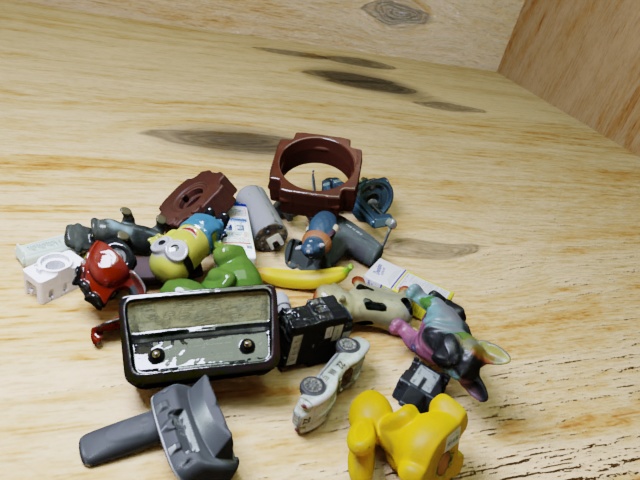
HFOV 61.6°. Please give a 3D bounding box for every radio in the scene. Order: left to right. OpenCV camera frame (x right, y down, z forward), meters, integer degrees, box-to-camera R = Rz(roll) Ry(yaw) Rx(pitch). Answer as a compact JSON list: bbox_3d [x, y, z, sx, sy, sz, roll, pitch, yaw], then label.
[{"bbox_3d":[-0.176,0.144,0.804,0.230,0.073,0.131,-4,72,-11],"label":"radio"}]

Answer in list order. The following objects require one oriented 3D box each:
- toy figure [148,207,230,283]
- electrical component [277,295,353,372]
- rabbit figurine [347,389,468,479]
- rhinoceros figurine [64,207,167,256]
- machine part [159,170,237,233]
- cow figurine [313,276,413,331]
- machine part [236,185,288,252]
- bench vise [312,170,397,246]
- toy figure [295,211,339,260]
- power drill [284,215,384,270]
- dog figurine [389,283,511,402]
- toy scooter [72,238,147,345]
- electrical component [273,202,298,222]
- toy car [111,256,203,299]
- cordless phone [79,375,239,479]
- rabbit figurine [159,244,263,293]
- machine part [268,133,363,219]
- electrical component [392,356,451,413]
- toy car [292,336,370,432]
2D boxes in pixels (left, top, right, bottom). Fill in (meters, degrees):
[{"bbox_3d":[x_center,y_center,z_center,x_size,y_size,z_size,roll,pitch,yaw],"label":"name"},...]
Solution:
[{"bbox_3d":[-0.233,0.010,0.977,0.082,0.089,0.180,-2,27,29],"label":"toy figure"},{"bbox_3d":[-0.010,0.156,0.905,0.134,0.114,0.058,-6,42,-30],"label":"electrical component"},{"bbox_3d":[0.105,0.287,0.780,0.162,0.121,0.173,-26,35,-34],"label":"rabbit figurine"},{"bbox_3d":[-0.378,-0.005,1.015,0.190,0.112,0.073,6,59,-37],"label":"rhinoceros figurine"},{"bbox_3d":[-0.260,-0.075,1.123,0.179,0.056,0.179,-22,36,18],"label":"machine part"},{"bbox_3d":[0.081,0.129,1.018,0.195,0.085,0.127,13,26,-5],"label":"cow figurine"},{"bbox_3d":[-0.135,-0.052,1.212,0.079,0.079,0.243,-3,36,-26],"label":"machine part"},{"bbox_3d":[0.101,-0.089,1.331,0.224,0.128,0.241,-6,33,-25],"label":"bench vise"},{"bbox_3d":[-0.001,-0.005,1.070,0.057,0.064,0.154,49,31,-17],"label":"toy figure"},{"bbox_3d":[0.010,0.006,1.193,0.232,0.086,0.207,30,28,22],"label":"power drill"},{"bbox_3d":[0.231,0.178,0.914,0.191,0.108,0.219,24,10,-40],"label":"dog figurine"},{"bbox_3d":[-0.340,0.093,0.879,0.135,0.075,0.184,-40,94,-35],"label":"toy scooter"},{"bbox_3d":[-0.076,-0.078,1.292,0.045,0.078,0.102,51,21,-18],"label":"electrical component"},{"bbox_3d":[-0.319,0.060,0.986,0.202,0.053,0.089,-2,51,-27],"label":"toy car"},{"bbox_3d":[-0.212,0.269,0.700,0.184,0.088,0.147,-15,42,-22],"label":"cordless phone"},{"bbox_3d":[-0.188,0.105,0.919,0.170,0.121,0.159,-10,57,-44],"label":"rabbit figurine"},{"bbox_3d":[-0.009,-0.148,1.236,0.201,0.087,0.201,8,50,4],"label":"machine part"},{"bbox_3d":[0.162,0.253,0.886,0.075,0.047,0.119,26,34,17],"label":"electrical component"},{"bbox_3d":[0.019,0.223,0.849,0.056,0.073,0.202,26,34,19],"label":"toy car"}]
